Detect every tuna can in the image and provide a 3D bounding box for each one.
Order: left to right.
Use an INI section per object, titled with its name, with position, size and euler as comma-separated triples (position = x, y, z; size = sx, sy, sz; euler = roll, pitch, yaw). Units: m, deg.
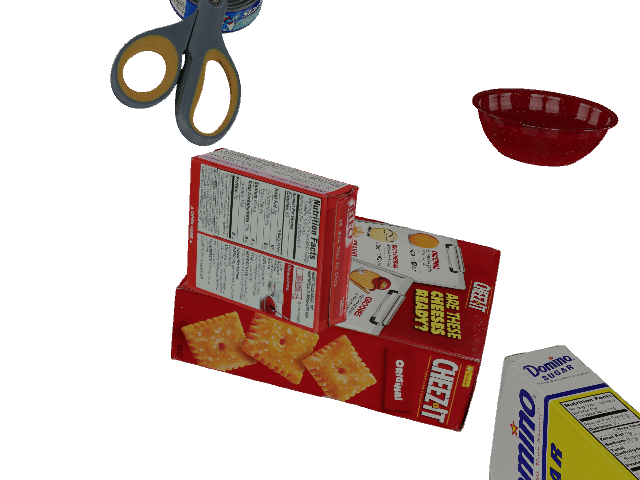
[tuna can]
position = -0.091, -0.225, 0.943
size = 0.086, 0.086, 0.034
euler = 0, -30, -14

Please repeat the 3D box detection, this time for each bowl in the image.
[bowl]
position = 0.246, -0.124, 1.196
size = 0.162, 0.055, 0.162
euler = 5, 23, -2

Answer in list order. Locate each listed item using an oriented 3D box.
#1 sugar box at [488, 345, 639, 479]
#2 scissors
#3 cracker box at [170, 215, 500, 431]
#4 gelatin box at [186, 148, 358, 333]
[sugar box]
position = 0.145, 0.135, 0.518
size = 0.048, 0.093, 0.176
euler = -9, 27, -23
[scissors]
position = -0.093, -0.159, 0.732
size = 0.096, 0.202, 0.016
euler = 6, -22, -19
[cracker box]
position = 0.017, 0.047, 0.796
size = 0.214, 0.072, 0.164
euler = 14, 30, 8
[gelatin box]
position = -0.026, -0.001, 0.542
size = 0.089, 0.073, 0.030
euler = 17, 24, 31
